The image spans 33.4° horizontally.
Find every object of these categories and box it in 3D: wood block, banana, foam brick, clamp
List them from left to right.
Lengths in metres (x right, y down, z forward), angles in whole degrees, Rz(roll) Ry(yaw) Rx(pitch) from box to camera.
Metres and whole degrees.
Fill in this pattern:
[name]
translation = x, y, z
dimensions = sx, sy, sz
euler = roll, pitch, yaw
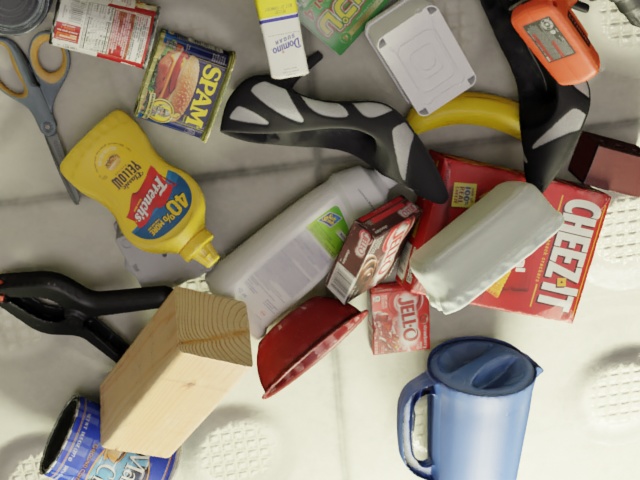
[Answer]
[clamp]
translation = -0.269, 0.077, 1.220
dimensions = 0.209, 0.036, 0.165
euler = 23, 133, -13
[wood block]
translation = -0.167, 0.154, 1.206
dimensions = 0.090, 0.090, 0.206
euler = 16, 134, -29
[banana]
translation = 0.182, -0.137, 1.222
dimensions = 0.197, 0.037, 0.070
euler = 2, 132, -8
[foam brick]
translation = 0.343, -0.089, 1.256
dimensions = 0.078, 0.053, 0.051
euler = 12, 111, -14

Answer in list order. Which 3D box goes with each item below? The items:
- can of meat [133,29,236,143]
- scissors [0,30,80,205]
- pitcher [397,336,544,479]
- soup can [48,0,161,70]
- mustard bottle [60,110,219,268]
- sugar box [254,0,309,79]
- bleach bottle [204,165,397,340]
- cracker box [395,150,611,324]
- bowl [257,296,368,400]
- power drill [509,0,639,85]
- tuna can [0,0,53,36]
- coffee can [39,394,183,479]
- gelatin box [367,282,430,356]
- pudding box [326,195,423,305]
[can of meat]
translation = -0.146, -0.167, 1.144
dimensions = 0.084, 0.057, 0.102
euler = 18, 109, -13
[scissors]
translation = -0.282, -0.140, 1.156
dimensions = 0.096, 0.016, 0.201
euler = -30, 115, 5
[pitcher]
translation = 0.184, 0.255, 1.342
dimensions = 0.149, 0.144, 0.243
euler = 13, 119, 22
[soup can]
translation = -0.222, -0.221, 1.101
dimensions = 0.102, 0.068, 0.068
euler = 13, 111, -14
[mustard bottle]
translation = -0.182, -0.043, 1.151
dimensions = 0.191, 0.058, 0.096
euler = 45, 84, 1
[sugar box]
translation = -0.048, -0.260, 1.083
dimensions = 0.048, 0.093, 0.176
euler = -8, 116, 0
[bleach bottle]
translation = -0.008, 0.002, 1.235
dimensions = 0.251, 0.068, 0.102
euler = -38, 126, 4
[cracker box]
translation = 0.214, -0.002, 1.252
dimensions = 0.213, 0.072, 0.164
euler = 12, 102, -13
[bowl]
translation = -0.021, 0.116, 1.254
dimensions = 0.162, 0.162, 0.055
euler = -42, 81, 10
[power drill]
translation = 0.283, -0.251, 1.120
dimensions = 0.184, 0.187, 0.057
euler = 44, 145, -21
[tuna can]
translation = -0.317, -0.253, 1.091
dimensions = 0.086, 0.034, 0.086
euler = -3, 114, -8
[coffee can]
translation = -0.251, 0.260, 1.287
dimensions = 0.140, 0.103, 0.103
euler = 27, 107, -18
[gelatin box]
translation = 0.097, 0.094, 1.309
dimensions = 0.073, 0.030, 0.089
euler = -6, 114, -7
[pudding box]
translation = 0.061, 0.011, 1.219
dimensions = 0.089, 0.039, 0.114
euler = -28, 154, -42
